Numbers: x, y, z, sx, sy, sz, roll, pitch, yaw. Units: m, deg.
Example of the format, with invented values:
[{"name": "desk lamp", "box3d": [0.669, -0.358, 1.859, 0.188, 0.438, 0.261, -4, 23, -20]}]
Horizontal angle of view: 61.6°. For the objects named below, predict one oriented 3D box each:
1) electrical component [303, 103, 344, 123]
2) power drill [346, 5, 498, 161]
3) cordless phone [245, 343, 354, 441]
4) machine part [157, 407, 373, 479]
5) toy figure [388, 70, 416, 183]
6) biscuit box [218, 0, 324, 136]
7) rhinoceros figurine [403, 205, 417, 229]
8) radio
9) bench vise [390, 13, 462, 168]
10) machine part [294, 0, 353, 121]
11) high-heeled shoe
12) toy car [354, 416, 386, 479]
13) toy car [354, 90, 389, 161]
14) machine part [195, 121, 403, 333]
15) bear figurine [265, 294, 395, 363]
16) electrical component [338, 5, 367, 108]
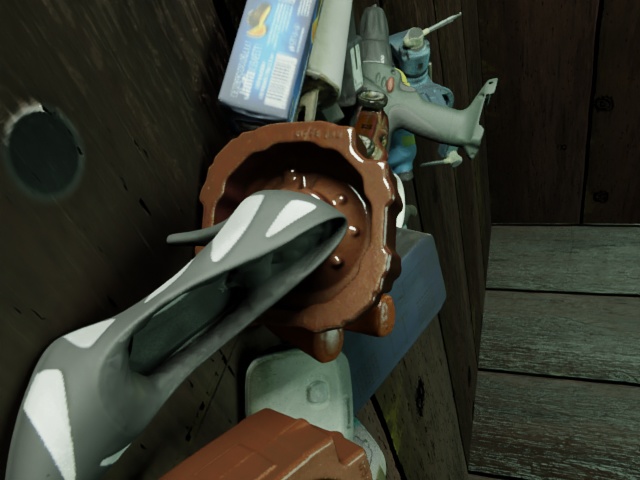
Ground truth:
[{"name": "electrical component", "box3d": [0.003, -0.153, 0.624, 0.094, 0.021, 0.063, 58, 28, -3]}, {"name": "power drill", "box3d": [0.137, -0.205, 0.754, 0.086, 0.207, 0.232, -14, 116, -84]}, {"name": "cordless phone", "box3d": [-0.049, 0.179, 0.488, 0.184, 0.089, 0.146, -14, 104, -55]}, {"name": "machine part", "box3d": [-0.048, 0.246, 0.393, 0.201, 0.087, 0.201, -25, 111, -42]}, {"name": "toy figure", "box3d": [0.109, -0.180, 0.853, 0.089, 0.082, 0.180, -80, 158, -77]}, {"name": "biscuit box", "box3d": [-0.036, -0.189, 0.484, 0.062, 0.059, 0.202, 105, -2, -76]}, {"name": "rhinoceros figurine", "box3d": [0.127, 0.028, 0.912, 0.112, 0.073, 0.190, -46, 132, -61]}, {"name": "radio", "box3d": [0.063, 0.090, 0.661, 0.229, 0.073, 0.130, -43, 129, -34]}, {"name": "bench vise", "box3d": [0.183, -0.236, 0.916, 0.223, 0.129, 0.241, 100, -29, -61]}, {"name": "machine part", "box3d": [-0.007, -0.229, 0.569, 0.079, 0.079, 0.243, 38, 55, -63]}, {"name": "high-heeled shoe", "box3d": [-0.072, 0.064, 0.328, 0.086, 0.145, 0.249, 66, 31, -44]}, {"name": "toy car", "box3d": [0.025, 0.274, 0.634, 0.162, 0.103, 0.109, -66, 147, -48]}, {"name": "toy car", "box3d": [0.056, -0.106, 0.638, 0.202, 0.053, 0.089, -72, 169, -54]}, {"name": "machine part", "box3d": [-0.017, -0.010, 0.437, 0.056, 0.180, 0.179, 18, 74, -70]}, {"name": "bear figurine", "box3d": [-0.005, -0.002, 0.519, 0.120, 0.132, 0.195, -9, 106, -46]}, {"name": "electrical component", "box3d": [0.024, -0.233, 0.681, 0.075, 0.048, 0.119, -60, 144, -51]}]
